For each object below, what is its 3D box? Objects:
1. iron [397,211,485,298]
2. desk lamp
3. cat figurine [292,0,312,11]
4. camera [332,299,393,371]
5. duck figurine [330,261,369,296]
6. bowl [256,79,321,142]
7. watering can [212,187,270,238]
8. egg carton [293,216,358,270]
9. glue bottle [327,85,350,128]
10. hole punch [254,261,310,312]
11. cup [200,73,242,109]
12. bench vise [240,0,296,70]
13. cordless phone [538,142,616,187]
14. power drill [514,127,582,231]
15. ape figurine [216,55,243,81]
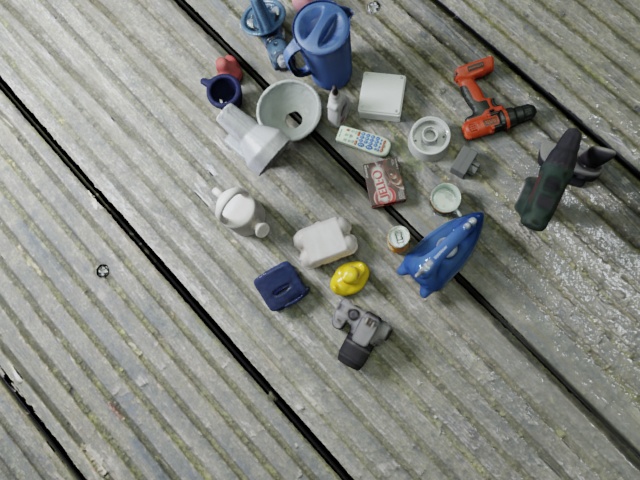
[{"bbox_3d":[0.301,0.012,1.341,0.118,0.141,0.258,44,88,11],"label":"iron"},{"bbox_3d":[-0.164,-0.242,1.399,0.203,0.213,0.118,41,88,11],"label":"desk lamp"},{"bbox_3d":[-0.030,-0.599,1.489,0.067,0.118,0.128,-22,79,3],"label":"cat figurine"},{"bbox_3d":[0.083,0.228,1.354,0.143,0.101,0.137,28,85,10],"label":"camera"},{"bbox_3d":[0.070,0.091,1.384,0.104,0.086,0.077,-35,79,0],"label":"duck figurine"},{"bbox_3d":[-0.075,-0.322,1.472,0.167,0.075,0.167,-1,81,7],"label":"bowl"},{"bbox_3d":[-0.193,-0.072,1.386,0.172,0.194,0.101,17,83,9],"label":"watering can"},{"bbox_3d":[0.013,0.005,1.413,0.150,0.069,0.107,-22,79,3],"label":"egg carton"},{"bbox_3d":[0.042,-0.339,1.411,0.037,0.173,0.078,21,84,10],"label":"glue bottle"},{"bbox_3d":[-0.092,0.114,1.397,0.108,0.091,0.101,-31,79,1],"label":"hole punch"},{"bbox_3d":[-0.251,-0.378,1.491,0.117,0.095,0.092,26,85,10],"label":"cup"},{"bbox_3d":[-0.123,-0.546,1.439,0.121,0.220,0.207,-42,79,-1],"label":"bench vise"},{"bbox_3d":[0.589,-0.196,1.318,0.147,0.185,0.094,13,83,9],"label":"cordless phone"},{"bbox_3d":[0.512,-0.123,1.304,0.075,0.208,0.230,22,84,10],"label":"power drill"},{"bbox_3d":[-0.246,-0.451,1.504,0.076,0.092,0.078,43,88,11],"label":"ape figurine"}]
